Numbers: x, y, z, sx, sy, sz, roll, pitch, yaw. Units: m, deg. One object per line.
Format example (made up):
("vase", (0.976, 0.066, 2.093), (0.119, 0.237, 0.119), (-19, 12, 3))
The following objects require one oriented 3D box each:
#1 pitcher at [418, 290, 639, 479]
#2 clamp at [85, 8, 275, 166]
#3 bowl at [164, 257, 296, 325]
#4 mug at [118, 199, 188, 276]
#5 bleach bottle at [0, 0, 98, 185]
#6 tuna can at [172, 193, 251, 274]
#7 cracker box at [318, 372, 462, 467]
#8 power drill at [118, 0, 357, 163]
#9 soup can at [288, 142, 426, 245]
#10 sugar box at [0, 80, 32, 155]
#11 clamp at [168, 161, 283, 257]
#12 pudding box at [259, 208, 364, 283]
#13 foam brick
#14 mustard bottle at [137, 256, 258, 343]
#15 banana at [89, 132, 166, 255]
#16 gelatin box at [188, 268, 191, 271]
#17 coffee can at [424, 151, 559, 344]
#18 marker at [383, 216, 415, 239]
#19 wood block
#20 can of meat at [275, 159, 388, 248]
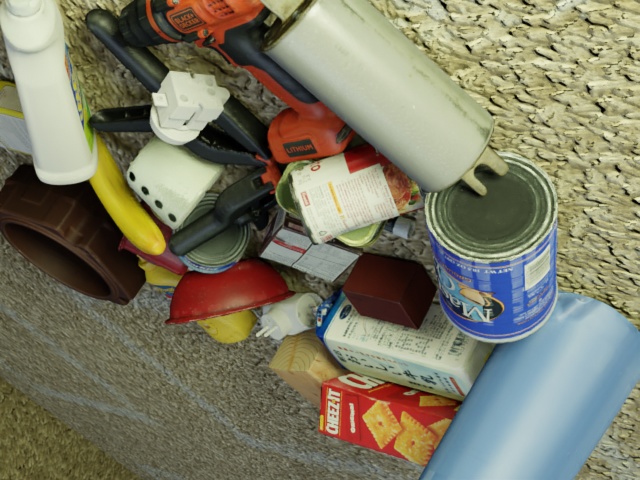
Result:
("pitcher", (0.192, 0.175, 0.974), (0.149, 0.242, 0.145), (37, 159, 1))
("clamp", (-0.137, -0.120, 1.025), (0.210, 0.036, 0.165), (29, 149, 0))
("bowl", (-0.112, 0.056, 1.276), (0.162, 0.161, 0.055), (-9, 93, 57))
("mug", (-0.181, -0.004, 1.250), (0.081, 0.093, 0.117), (27, 139, -5))
("bleach bottle", (-0.267, -0.156, 1.040), (0.068, 0.102, 0.251), (-7, 155, -7))
("tuna can", (-0.121, -0.007, 1.184), (0.086, 0.086, 0.034), (31, 159, -1))
("cracker box", (0.131, 0.196, 1.213), (0.214, 0.072, 0.163), (11, -168, 39))
("power drill", (-0.064, -0.143, 0.873), (0.187, 0.057, 0.185), (43, 155, -28))
("soup can", (0.032, -0.042, 0.885), (0.102, 0.068, 0.068), (-20, 142, 6))
("sugar box", (-0.360, -0.144, 1.245), (0.176, 0.048, 0.093), (19, 155, 34))
("clamp", (-0.088, -0.029, 1.082), (0.039, 0.120, 0.172), (59, 155, 10))
("pudding box", (-0.007, 0.001, 1.106), (0.090, 0.039, 0.114), (19, 161, -9))
("foam brick", (0.073, 0.052, 1.113), (0.078, 0.051, 0.053), (12, 151, 37))
("mustard bottle", (-0.175, 0.063, 1.427), (0.191, 0.058, 0.096), (44, 157, -29))
("banana", (-0.221, -0.049, 1.168), (0.198, 0.037, 0.069), (55, 168, 22))
("gelatin box", (-0.166, 0.007, 1.336), (0.073, 0.030, 0.089), (32, 157, 0))
("coffee can", (0.143, 0.009, 0.875), (0.103, 0.102, 0.140), (20, 155, 23))
("marker", (0.034, -0.030, 1.034), (0.121, 0.020, 0.020), (22, 156, 21))
("wood block", (0.047, 0.187, 1.371), (0.206, 0.090, 0.090), (42, 155, -26))
("can of meat", (0.012, -0.034, 0.965), (0.102, 0.057, 0.084), (28, -177, 4))
